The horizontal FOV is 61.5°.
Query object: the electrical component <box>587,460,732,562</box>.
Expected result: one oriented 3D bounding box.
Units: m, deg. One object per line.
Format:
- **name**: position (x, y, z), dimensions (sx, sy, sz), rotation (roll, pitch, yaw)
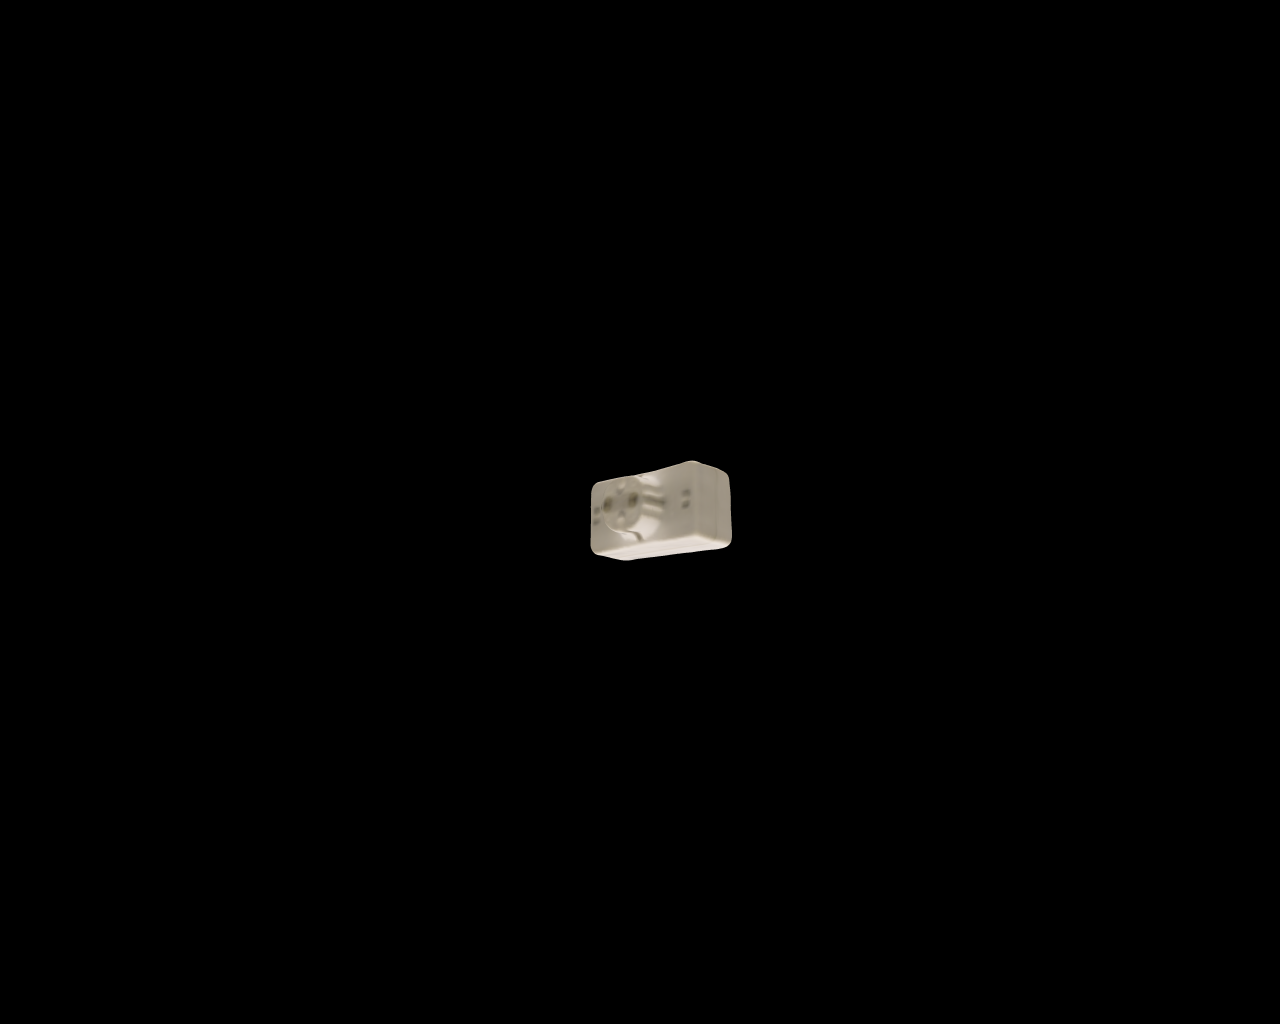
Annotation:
- **electrical component**: position (0.001, -0.003, 0.650), dimensions (0.083, 0.047, 0.076), rotation (-11, -17, 37)
